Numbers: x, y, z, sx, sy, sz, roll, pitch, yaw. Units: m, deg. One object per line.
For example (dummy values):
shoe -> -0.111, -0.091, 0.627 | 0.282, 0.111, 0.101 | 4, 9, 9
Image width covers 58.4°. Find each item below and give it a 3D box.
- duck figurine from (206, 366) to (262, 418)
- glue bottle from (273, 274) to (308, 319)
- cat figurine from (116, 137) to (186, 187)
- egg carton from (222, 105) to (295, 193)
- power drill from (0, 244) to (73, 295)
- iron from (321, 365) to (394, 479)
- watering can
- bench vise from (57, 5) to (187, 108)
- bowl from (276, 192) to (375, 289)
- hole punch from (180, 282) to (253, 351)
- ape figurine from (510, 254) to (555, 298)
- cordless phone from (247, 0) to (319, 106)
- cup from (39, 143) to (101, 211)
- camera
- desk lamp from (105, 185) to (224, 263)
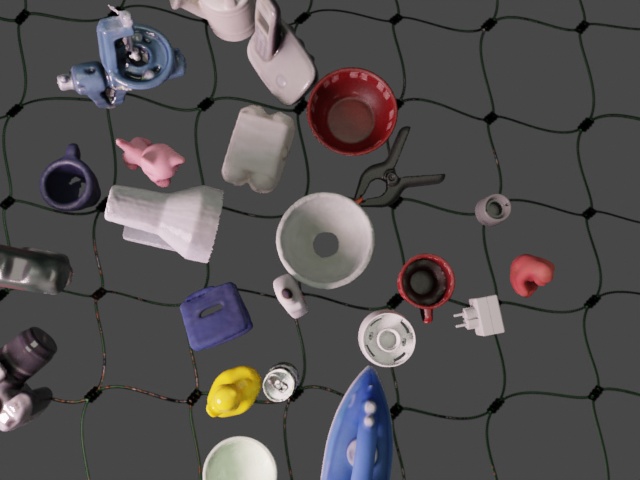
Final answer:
duck figurine -> -0.148, 0.259, 0.964 | 0.104, 0.086, 0.077 | -39, 85, -4
glue bottle -> -0.050, 0.091, 0.940 | 0.037, 0.173, 0.078 | -30, 84, -3
cat figurine -> -0.293, -0.142, 0.993 | 0.127, 0.118, 0.067 | 28, 84, 3
egg carton -> -0.108, -0.162, 1.020 | 0.107, 0.069, 0.150 | 15, 84, 2
power drill -> -0.505, 0.043, 0.926 | 0.229, 0.208, 0.076 | 10, 83, 1
iron -> 0.069, 0.339, 0.928 | 0.118, 0.141, 0.258 | 8, 84, 1
watering can -> -0.169, -0.429, 0.988 | 0.173, 0.194, 0.101 | -37, 85, -4
bench vise -> -0.340, -0.295, 0.959 | 0.207, 0.220, 0.121 | -37, 85, -4
bowl -> 0.009, 0.004, 1.000 | 0.167, 0.075, 0.167 | 0, 84, 0
hole punch -> -0.181, 0.129, 0.976 | 0.108, 0.091, 0.101 | -24, 84, -3
ape figurine -> 0.371, 0.058, 0.986 | 0.078, 0.092, 0.076 | -20, 84, -2
cordless phone -> -0.066, -0.327, 0.981 | 0.094, 0.185, 0.147 | -38, 85, -4
cup -> -0.423, -0.102, 0.999 | 0.091, 0.095, 0.118 | 3, 83, 0
camera -> -0.508, 0.224, 0.959 | 0.137, 0.101, 0.143 | -41, 85, -4
desk lamp -> -0.246, -0.033, 0.933 | 0.203, 0.213, 0.118 | 11, 84, 1
